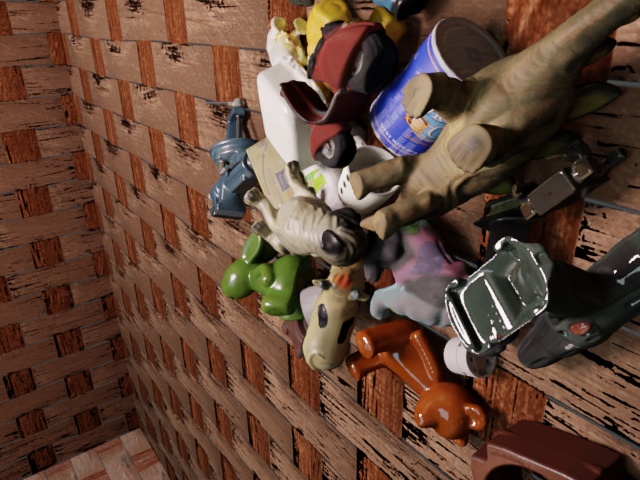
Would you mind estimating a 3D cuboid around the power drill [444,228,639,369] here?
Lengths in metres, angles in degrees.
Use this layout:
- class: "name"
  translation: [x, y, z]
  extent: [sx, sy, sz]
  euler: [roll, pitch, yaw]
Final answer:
- class: "power drill"
  translation: [0.224, 0.069, 0.523]
  extent: [0.232, 0.207, 0.086]
  euler: [-52, 38, 40]

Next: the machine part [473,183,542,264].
- class: "machine part"
  translation: [0.208, 0.003, 0.612]
  extent: [0.084, 0.039, 0.139]
  euler: [-21, 44, 53]

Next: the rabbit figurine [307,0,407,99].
- class: "rabbit figurine"
  translation: [0.034, -0.272, 0.764]
  extent: [0.173, 0.122, 0.162]
  euler: [-119, 22, -43]

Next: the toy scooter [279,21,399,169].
- class: "toy scooter"
  translation: [0.010, -0.190, 0.657]
  extent: [0.135, 0.075, 0.183]
  euler: [43, 128, 27]

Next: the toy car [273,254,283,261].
- class: "toy car"
  translation: [-0.064, 0.001, 1.070]
  extent: [0.202, 0.053, 0.089]
  euler: [-18, 86, 59]

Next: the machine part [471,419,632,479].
- class: "machine part"
  translation: [0.293, 0.337, 0.653]
  extent: [0.202, 0.087, 0.200]
  euler: [4, 108, 57]

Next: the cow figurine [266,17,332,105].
- class: "cow figurine"
  translation: [-0.039, -0.272, 0.886]
  extent: [0.098, 0.068, 0.167]
  euler: [-39, 68, 62]

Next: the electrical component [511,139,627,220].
- class: "electrical component"
  translation: [0.245, -0.061, 0.544]
  extent: [0.045, 0.078, 0.102]
  euler: [62, 153, 16]

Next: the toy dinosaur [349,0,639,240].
- class: "toy dinosaur"
  translation: [0.173, -0.115, 0.516]
  extent: [0.471, 0.198, 0.105]
  euler: [-43, 67, 55]

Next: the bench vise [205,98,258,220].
- class: "bench vise"
  translation: [-0.173, -0.169, 1.102]
  extent: [0.223, 0.129, 0.240]
  euler: [138, 132, -65]

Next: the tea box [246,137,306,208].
- class: "tea box"
  translation: [-0.055, -0.094, 0.952]
  extent: [0.068, 0.098, 0.169]
  euler: [-28, 81, 17]

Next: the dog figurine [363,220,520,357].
- class: "dog figurine"
  translation: [0.168, 0.049, 0.694]
  extent: [0.219, 0.108, 0.191]
  euler: [3, 104, 52]

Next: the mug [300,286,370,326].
- class: "mug"
  translation: [0.033, 0.109, 0.935]
  extent: [0.107, 0.109, 0.081]
  euler: [-18, 81, 15]

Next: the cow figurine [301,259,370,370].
- class: "cow figurine"
  translation: [0.022, 0.108, 0.819]
  extent: [0.086, 0.127, 0.194]
  euler: [19, 103, 5]

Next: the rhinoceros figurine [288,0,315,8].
- class: "rhinoceros figurine"
  translation: [-0.008, -0.419, 0.732]
  extent: [0.073, 0.112, 0.190]
  euler: [28, 119, 46]

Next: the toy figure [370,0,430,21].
- class: "toy figure"
  translation: [0.071, -0.355, 0.670]
  extent: [0.089, 0.082, 0.180]
  euler: [-39, 74, 54]

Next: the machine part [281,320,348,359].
- class: "machine part"
  translation: [-0.013, 0.165, 1.064]
  extent: [0.180, 0.056, 0.179]
  euler: [28, 126, 47]

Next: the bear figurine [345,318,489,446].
- class: "bear figurine"
  translation: [0.142, 0.218, 0.792]
  extent: [0.196, 0.132, 0.120]
  euler: [62, 155, 27]

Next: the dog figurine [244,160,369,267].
- class: "dog figurine"
  translation: [-0.005, -0.001, 0.787]
  extent: [0.191, 0.121, 0.172]
  euler: [43, 173, 32]

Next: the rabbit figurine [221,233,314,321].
- class: "rabbit figurine"
  translation: [-0.106, 0.065, 0.982]
  extent: [0.170, 0.121, 0.159]
  euler: [2, 84, 22]
